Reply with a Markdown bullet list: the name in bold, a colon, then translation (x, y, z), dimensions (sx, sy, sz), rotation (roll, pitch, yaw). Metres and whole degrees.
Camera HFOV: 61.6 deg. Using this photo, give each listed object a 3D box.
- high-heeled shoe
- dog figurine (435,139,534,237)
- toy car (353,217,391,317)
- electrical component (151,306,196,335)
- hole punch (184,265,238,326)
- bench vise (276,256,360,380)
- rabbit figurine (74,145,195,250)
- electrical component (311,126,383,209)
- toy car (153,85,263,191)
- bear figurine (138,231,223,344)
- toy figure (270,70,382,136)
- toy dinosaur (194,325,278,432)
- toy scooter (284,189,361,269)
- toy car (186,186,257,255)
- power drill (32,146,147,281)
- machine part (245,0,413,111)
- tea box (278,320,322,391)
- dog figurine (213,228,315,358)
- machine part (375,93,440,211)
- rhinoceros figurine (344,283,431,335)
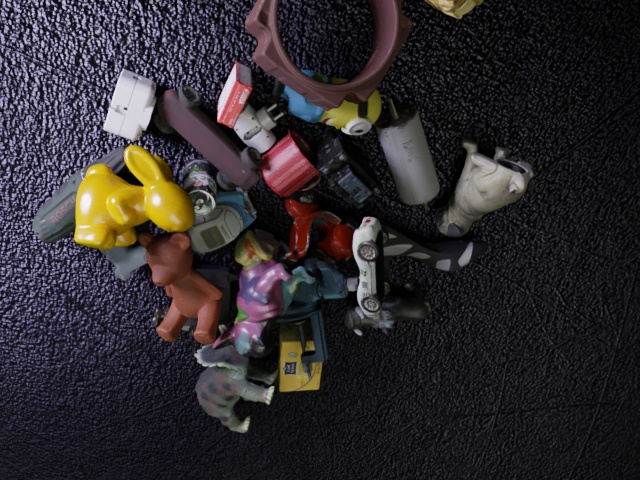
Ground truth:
- **high-heeled shoe**: translation (0.212, -0.005, 1.075), dimensions (0.249, 0.086, 0.145), rotation (-17, 114, -6)
- **dog figurine**: translation (0.292, -0.066, 0.982), dimensions (0.121, 0.172, 0.190), rotation (13, 116, -6)
- **toy car**: translation (0.097, 0.054, 1.013), dimensions (0.056, 0.073, 0.201), rotation (7, 122, 23)
- **electrical component**: translation (-0.295, 0.171, 1.117), dimensions (0.102, 0.078, 0.045), rotation (17, 98, -27)
- **hole punch**: translation (-0.234, 0.105, 1.077), dimensions (0.142, 0.092, 0.115), rotation (2, 96, -9)
- **bench vise**: translation (-0.018, 0.149, 1.089), dimensions (0.224, 0.129, 0.240), rotation (-7, 96, 5)
- **rabbit figurine**: translation (-0.277, -0.059, 0.843), dimensions (0.173, 0.122, 0.162), rotation (4, 84, 9)
- **electrical component**: translation (0.047, -0.120, 0.917), dimensions (0.058, 0.134, 0.114), rotation (-40, 125, 20)
- **toy car**: translation (-0.177, -0.163, 0.875), dimensions (0.202, 0.053, 0.089), rotation (42, 125, -18)
- **bear figurine**: translation (-0.247, 0.079, 0.933), dimensions (0.120, 0.132, 0.195), rotation (1, 142, 19)
- **toy figure**: translation (0.013, -0.227, 0.865), dimensions (0.180, 0.082, 0.089), rotation (16, 111, -15)
- **toy dinosaur**: translation (-0.215, 0.332, 1.224), dimensions (0.192, 0.131, 0.404), rotation (27, 127, -6)
- **toy scooter**: translation (-0.002, -0.003, 0.996), dimensions (0.183, 0.135, 0.075), rotation (35, 151, -26)
- **toy car**: translation (-0.196, -0.027, 0.964), dimensions (0.162, 0.103, 0.109), rotation (-16, 128, 4)
- **power drill**: translation (-0.363, -0.034, 0.944), dimensions (0.232, 0.086, 0.207), rotation (-29, 130, 9)
- **machine part**: translation (0.014, -0.303, 0.758), dimensions (0.201, 0.087, 0.201), rotation (31, 92, -21)
- **tea box**: translation (-0.046, 0.266, 1.227), dimensions (0.098, 0.068, 0.169), rotation (-2, 127, -8)
- **dog figurine**: translation (-0.129, 0.110, 1.014), dimensions (0.219, 0.192, 0.108), rotation (-51, 155, 13)
- **machine part**: translation (0.157, -0.148, 0.949), dimensions (0.079, 0.079, 0.242), rotation (-21, 127, 6)
- **rhinoceros figurine**: translation (0.142, 0.153, 1.150), dimensions (0.190, 0.112, 0.073), rotation (-5, 129, -16)
